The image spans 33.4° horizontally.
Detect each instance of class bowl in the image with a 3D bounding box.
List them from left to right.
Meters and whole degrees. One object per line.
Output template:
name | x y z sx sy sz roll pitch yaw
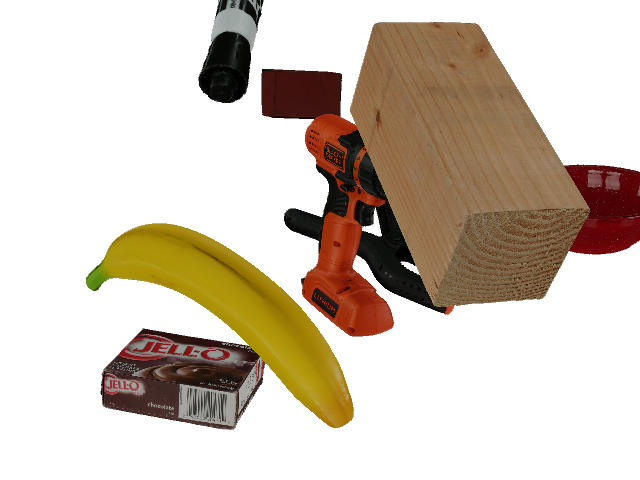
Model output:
bowl | 0.280 -0.028 1.106 0.162 0.055 0.162 -2 23 1

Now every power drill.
power drill | 0.041 -0.010 0.992 0.057 0.188 0.185 -6 25 -29

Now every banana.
banana | -0.057 0.038 0.638 0.198 0.070 0.037 28 41 22

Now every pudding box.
pudding box | -0.110 0.111 0.871 0.113 0.039 0.090 10 20 9

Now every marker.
marker | -0.032 -0.099 0.438 0.020 0.121 0.020 3 -42 3

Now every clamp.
clamp | 0.069 0.009 1.207 0.164 0.036 0.210 -16 50 -35

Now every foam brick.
foam brick | -0.021 -0.159 1.160 0.078 0.051 0.053 0 11 -18

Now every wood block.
wood block | 0.098 -0.061 0.769 0.090 0.206 0.091 -3 -43 -19
